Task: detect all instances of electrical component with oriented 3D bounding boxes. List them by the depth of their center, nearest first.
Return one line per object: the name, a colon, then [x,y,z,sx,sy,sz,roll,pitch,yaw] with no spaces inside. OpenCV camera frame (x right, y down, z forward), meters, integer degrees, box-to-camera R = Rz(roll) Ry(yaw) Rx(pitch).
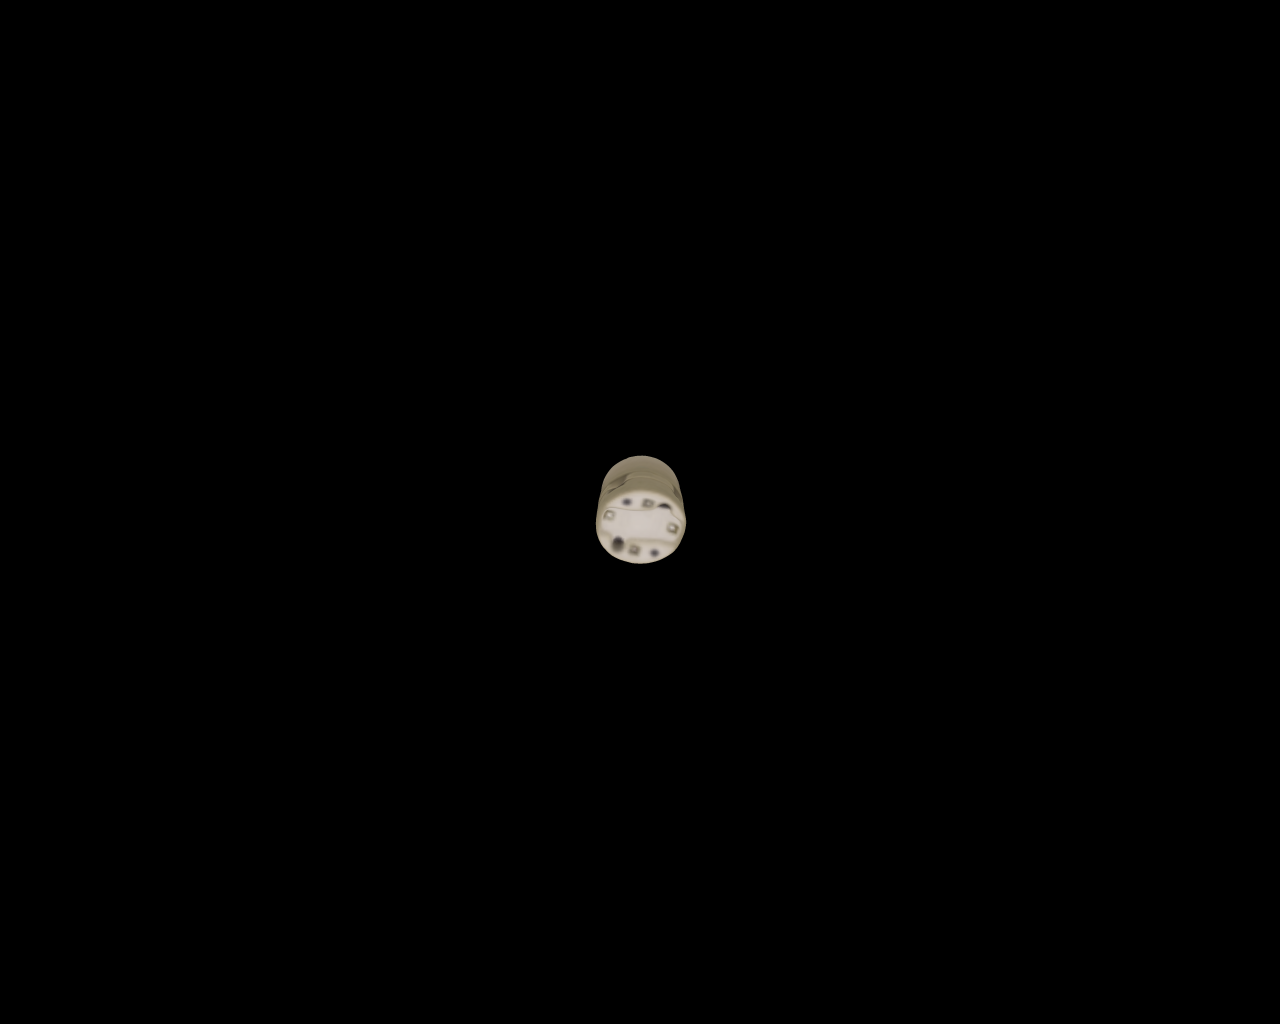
electrical component: [0.001,-0.003,0.650,0.055,0.055,0.047,0,32,0]
